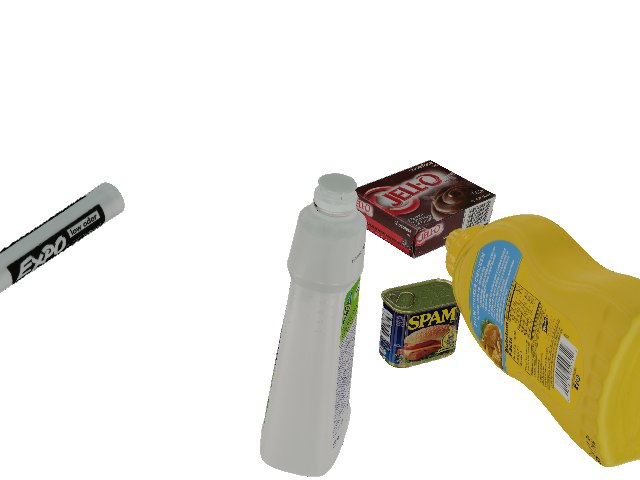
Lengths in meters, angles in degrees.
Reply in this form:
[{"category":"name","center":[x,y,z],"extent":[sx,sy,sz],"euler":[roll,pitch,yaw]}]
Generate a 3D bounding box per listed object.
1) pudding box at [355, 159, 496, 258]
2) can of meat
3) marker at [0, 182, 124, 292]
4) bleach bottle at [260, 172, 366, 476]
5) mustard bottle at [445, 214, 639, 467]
[{"category":"pudding box","center":[0.098,-0.032,1.028],"extent":[0.113,0.039,0.090],"euler":[-20,40,-37]},{"category":"can of meat","center":[0.122,0.102,1.310],"extent":[0.101,0.084,0.057],"euler":[-10,30,-26]},{"category":"marker","center":[-0.150,0.006,0.547],"extent":[0.020,0.020,0.120],"euler":[0,30,44]},{"category":"bleach bottle","center":[0.000,0.060,0.826],"extent":[0.068,0.251,0.102],"euler":[12,32,7]},{"category":"mustard bottle","center":[0.127,0.039,0.616],"extent":[0.058,0.096,0.192],"euler":[-11,28,-22]}]
